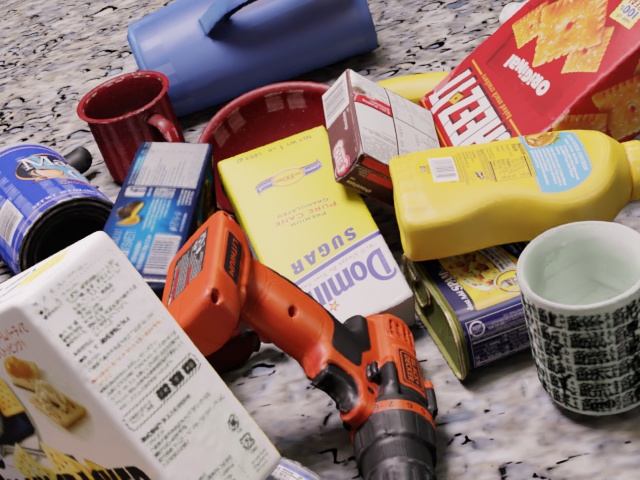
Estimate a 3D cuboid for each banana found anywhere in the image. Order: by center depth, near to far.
[{"bbox_3d":[0.084,-0.125,0.994,0.198,0.037,0.069,-13,53,8],"label":"banana"}]

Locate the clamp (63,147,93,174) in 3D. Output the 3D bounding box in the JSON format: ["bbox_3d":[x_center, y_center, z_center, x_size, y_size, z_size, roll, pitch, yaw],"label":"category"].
[{"bbox_3d":[-0.292,-0.037,1.033,0.120,0.039,0.171,-12,39,18],"label":"clamp"}]

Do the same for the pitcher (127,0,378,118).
[{"bbox_3d":[-0.071,-0.220,1.098,0.243,0.149,0.145,-23,37,-2],"label":"pitcher"}]

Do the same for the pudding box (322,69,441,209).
[{"bbox_3d":[0.052,-0.074,0.833,0.039,0.090,0.113,-48,32,34],"label":"pudding box"}]

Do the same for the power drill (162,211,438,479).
[{"bbox_3d":[-0.008,0.077,0.641,0.057,0.187,0.184,-45,23,20],"label":"power drill"}]

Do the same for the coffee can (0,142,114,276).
[{"bbox_3d":[-0.234,-0.015,0.921,0.102,0.103,0.140,-32,38,-19],"label":"coffee can"}]

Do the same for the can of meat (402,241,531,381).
[{"bbox_3d":[0.115,0.038,0.739,0.084,0.057,0.102,-20,36,-7],"label":"can of meat"}]

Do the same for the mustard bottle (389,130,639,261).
[{"bbox_3d":[0.147,-0.037,0.736,0.191,0.058,0.096,-9,32,3],"label":"mustard bottle"}]

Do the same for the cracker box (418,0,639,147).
[{"bbox_3d":[0.190,-0.128,0.841,0.214,0.072,0.164,-41,31,18],"label":"cracker box"}]

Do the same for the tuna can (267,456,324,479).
[{"bbox_3d":[-0.016,0.162,0.604,0.086,0.086,0.033,13,47,36],"label":"tuna can"}]

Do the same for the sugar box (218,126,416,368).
[{"bbox_3d":[-0.005,0.001,0.801,0.093,0.048,0.176,-21,54,-8],"label":"sugar box"}]

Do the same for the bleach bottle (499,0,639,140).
[{"bbox_3d":[0.236,-0.168,0.963,0.102,0.068,0.251,-27,34,-13],"label":"bleach bottle"}]

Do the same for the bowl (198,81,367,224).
[{"bbox_3d":[-0.023,-0.058,0.907,0.162,0.055,0.162,-3,55,4],"label":"bowl"}]

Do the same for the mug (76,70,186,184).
[{"bbox_3d":[-0.170,-0.103,1.031,0.117,0.081,0.093,21,50,42],"label":"mug"}]

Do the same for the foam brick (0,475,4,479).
[{"bbox_3d":[-0.255,0.159,0.740,0.053,0.051,0.078,16,48,33],"label":"foam brick"}]
